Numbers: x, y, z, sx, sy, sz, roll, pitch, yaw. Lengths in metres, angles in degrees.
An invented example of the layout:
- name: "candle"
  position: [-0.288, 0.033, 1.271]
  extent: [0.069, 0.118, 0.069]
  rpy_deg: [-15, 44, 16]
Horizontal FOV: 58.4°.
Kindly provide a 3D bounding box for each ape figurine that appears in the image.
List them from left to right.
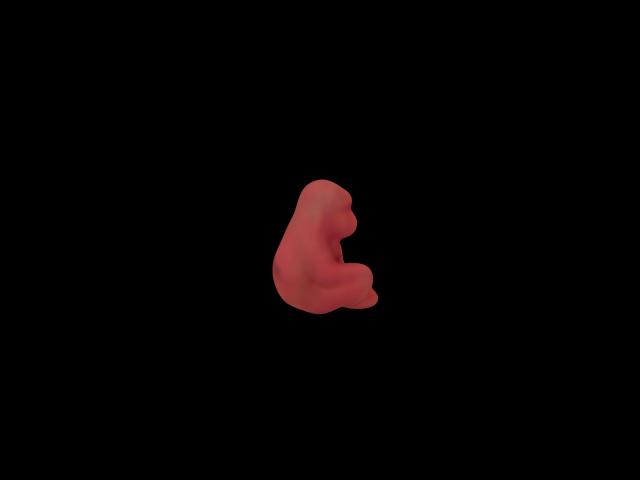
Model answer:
- name: "ape figurine"
  position: [0.004, 0.001, 0.400]
  extent: [0.076, 0.092, 0.077]
  rpy_deg: [-2, 36, -2]
